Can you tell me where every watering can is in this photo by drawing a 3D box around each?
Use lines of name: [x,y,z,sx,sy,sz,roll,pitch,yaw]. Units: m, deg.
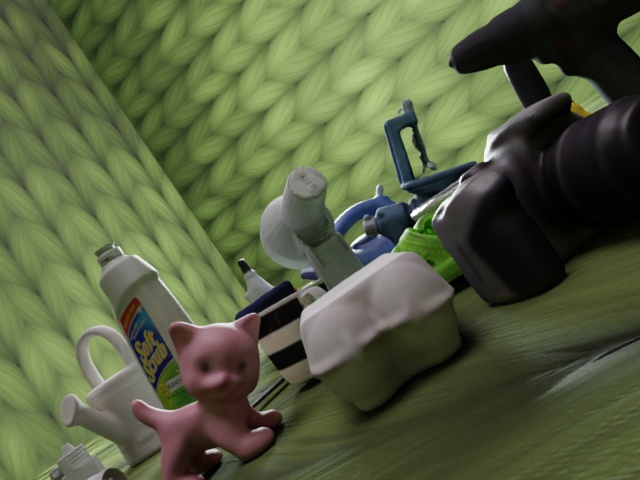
watering can: [-0.278,0.209,0.801,0.101,0.194,0.173,-34,-1,6]

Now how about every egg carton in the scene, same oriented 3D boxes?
egg carton: [0.040,0.059,0.404,0.107,0.069,0.150,-34,-1,-3]

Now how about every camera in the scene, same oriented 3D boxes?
camera: [0.157,-0.041,0.370,0.143,0.101,0.136,-34,-1,-18]

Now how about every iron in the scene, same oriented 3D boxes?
iron: [0.072,0.006,1.009,0.259,0.141,0.118,-34,-1,-34]

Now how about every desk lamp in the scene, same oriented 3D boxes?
desk lamp: [0.008,0.003,0.845,0.118,0.213,0.203,-34,-1,-23]

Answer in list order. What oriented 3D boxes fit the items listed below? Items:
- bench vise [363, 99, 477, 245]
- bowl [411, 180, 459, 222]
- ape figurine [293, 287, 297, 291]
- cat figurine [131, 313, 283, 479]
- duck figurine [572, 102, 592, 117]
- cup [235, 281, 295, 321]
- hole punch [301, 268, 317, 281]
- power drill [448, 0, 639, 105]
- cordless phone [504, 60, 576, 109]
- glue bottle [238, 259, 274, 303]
bench vise: [0.144,-0.093,0.886,0.207,0.219,0.121,-34,-1,-5]
bowl: [0.205,-0.050,0.739,0.167,0.074,0.167,-34,-1,0]
ape figurine: [-0.054,0.126,1.162,0.076,0.092,0.077,-34,-1,-38]
cat figurine: [-0.090,0.119,0.452,0.128,0.117,0.067,-34,-1,7]
duck figurine: [0.248,-0.090,0.550,0.077,0.086,0.105,-35,-1,42]
cup: [-0.051,0.114,0.800,0.091,0.095,0.118,-35,-1,29]
hole punch: [0.027,0.072,1.220,0.101,0.091,0.109,-35,-1,22]
power drill: [0.291,-0.192,0.637,0.229,0.208,0.076,-34,-1,11]
cordless phone: [0.316,-0.190,0.870,0.148,0.185,0.094,-34,-1,-32]
glue bottle: [-0.106,0.111,1.092,0.078,0.173,0.037,-34,-1,7]
